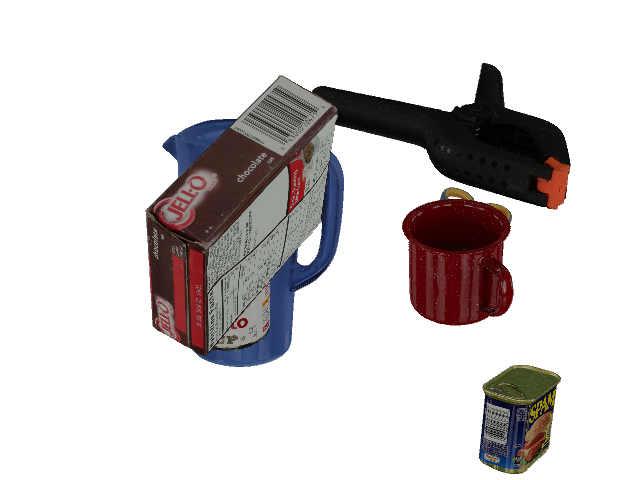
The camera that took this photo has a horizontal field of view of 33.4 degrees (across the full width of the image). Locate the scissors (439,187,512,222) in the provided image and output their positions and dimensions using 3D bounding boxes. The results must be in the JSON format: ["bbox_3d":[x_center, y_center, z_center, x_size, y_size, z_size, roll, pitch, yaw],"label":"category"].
[{"bbox_3d":[0.144,-0.025,1.219,0.201,0.016,0.096,-12,40,-46],"label":"scissors"}]

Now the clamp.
[{"bbox_3d":[0.094,-0.076,0.744,0.164,0.036,0.210,-9,30,-17],"label":"clamp"}]

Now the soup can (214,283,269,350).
[{"bbox_3d":[-0.073,0.026,0.831,0.068,0.102,0.068,0,29,0],"label":"soup can"}]

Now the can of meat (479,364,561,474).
[{"bbox_3d":[0.208,0.187,1.122,0.058,0.084,0.101,13,17,32],"label":"can of meat"}]

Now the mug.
[{"bbox_3d":[0.126,0.026,0.933,0.093,0.081,0.117,-23,36,-28],"label":"mug"}]

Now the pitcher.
[{"bbox_3d":[-0.071,0.002,1.093,0.144,0.243,0.149,-10,22,-29],"label":"pitcher"}]

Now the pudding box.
[{"bbox_3d":[-0.038,-0.012,0.522,0.039,0.090,0.113,31,54,16],"label":"pudding box"}]
